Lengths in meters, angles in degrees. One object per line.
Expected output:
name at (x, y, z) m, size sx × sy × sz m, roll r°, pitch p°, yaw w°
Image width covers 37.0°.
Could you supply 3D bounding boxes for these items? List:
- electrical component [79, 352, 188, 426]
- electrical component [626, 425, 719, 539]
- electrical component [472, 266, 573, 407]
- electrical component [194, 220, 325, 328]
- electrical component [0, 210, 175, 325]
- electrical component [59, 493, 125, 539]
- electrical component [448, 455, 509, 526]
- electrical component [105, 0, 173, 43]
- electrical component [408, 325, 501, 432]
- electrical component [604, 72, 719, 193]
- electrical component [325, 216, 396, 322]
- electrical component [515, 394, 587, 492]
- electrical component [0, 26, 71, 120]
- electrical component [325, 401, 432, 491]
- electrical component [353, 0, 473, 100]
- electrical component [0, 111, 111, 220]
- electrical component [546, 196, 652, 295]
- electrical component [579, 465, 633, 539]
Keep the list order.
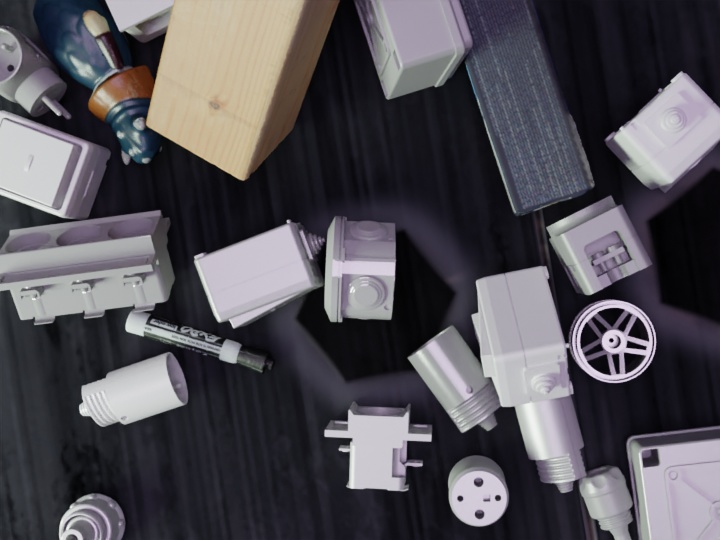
electrical component at (-0.181, 0.098, 0.845) m, size 0.081 × 0.043 × 0.043 m, roll -19°, pitch 88°, yaw 5°
electrical component at (0.262, 0.174, 0.801) m, size 0.109 × 0.056 × 0.108 m, roll -7°, pitch 89°, yaw 5°
electrical component at (0.118, 0.054, 0.789) m, size 0.061 × 0.061 × 0.096 m, roll -11°, pitch 46°, yaw 5°
electrical component at (-0.069, 0.002, 0.826) m, size 0.096 × 0.062 × 0.061 m, roll -21°, pitch 88°, yaw 4°
electrical component at (-0.210, -0.001, 0.834) m, size 0.121 × 0.078 × 0.063 m, roll -7°, pitch 118°, yaw 5°
electrical component at (-0.214, 0.203, 0.838) m, size 0.048 × 0.062 × 0.048 m, roll 0°, pitch 90°, yaw 5°
electrical component at (0.090, 0.167, 0.816) m, size 0.045 × 0.055 × 0.045 m, roll 0°, pitch 90°, yaw 4°
electrical component at (-0.169, -0.285, 0.836) m, size 0.105 × 0.060 × 0.186 m, roll -25°, pitch 88°, yaw 4°
electrical component at (0.077, 0.087, 0.823) m, size 0.043 × 0.043 × 0.081 m, roll -36°, pitch 87°, yaw 4°
electrical component at (0.227, -0.097, 0.784) m, size 0.062 × 0.096 × 0.061 m, roll -43°, pitch 87°, yaw 4°
electrical component at (0.000, 0.000, 0.813) m, size 0.051 × 0.080 × 0.080 m, roll 3°, pitch 90°, yaw -1°
electrical component at (0.147, 0.128, 0.817) m, size 0.043 × 0.043 × 0.081 m, roll -15°, pitch 89°, yaw 5°
electrical component at (-0.256, -0.146, 0.835) m, size 0.079 × 0.077 × 0.043 m, roll 44°, pitch 93°, yaw 4°
electrical component at (0.015, 0.136, 0.829) m, size 0.081 × 0.042 × 0.063 m, roll 2°, pitch 92°, yaw 5°
electrical component at (0.033, -0.192, 0.792) m, size 0.056 × 0.109 × 0.108 m, roll -18°, pitch 88°, yaw -5°
electrical component at (-0.256, -0.084, 0.843) m, size 0.096 × 0.061 × 0.061 m, roll 20°, pitch 92°, yaw 5°
electrical component at (0.173, -0.018, 0.792) m, size 0.050 × 0.089 × 0.055 m, roll -27°, pitch 88°, yaw 4°
electrical component at (0.192, 0.182, 0.818) m, size 0.035 × 0.035 × 0.061 m, roll -21°, pitch 90°, yaw 4°
